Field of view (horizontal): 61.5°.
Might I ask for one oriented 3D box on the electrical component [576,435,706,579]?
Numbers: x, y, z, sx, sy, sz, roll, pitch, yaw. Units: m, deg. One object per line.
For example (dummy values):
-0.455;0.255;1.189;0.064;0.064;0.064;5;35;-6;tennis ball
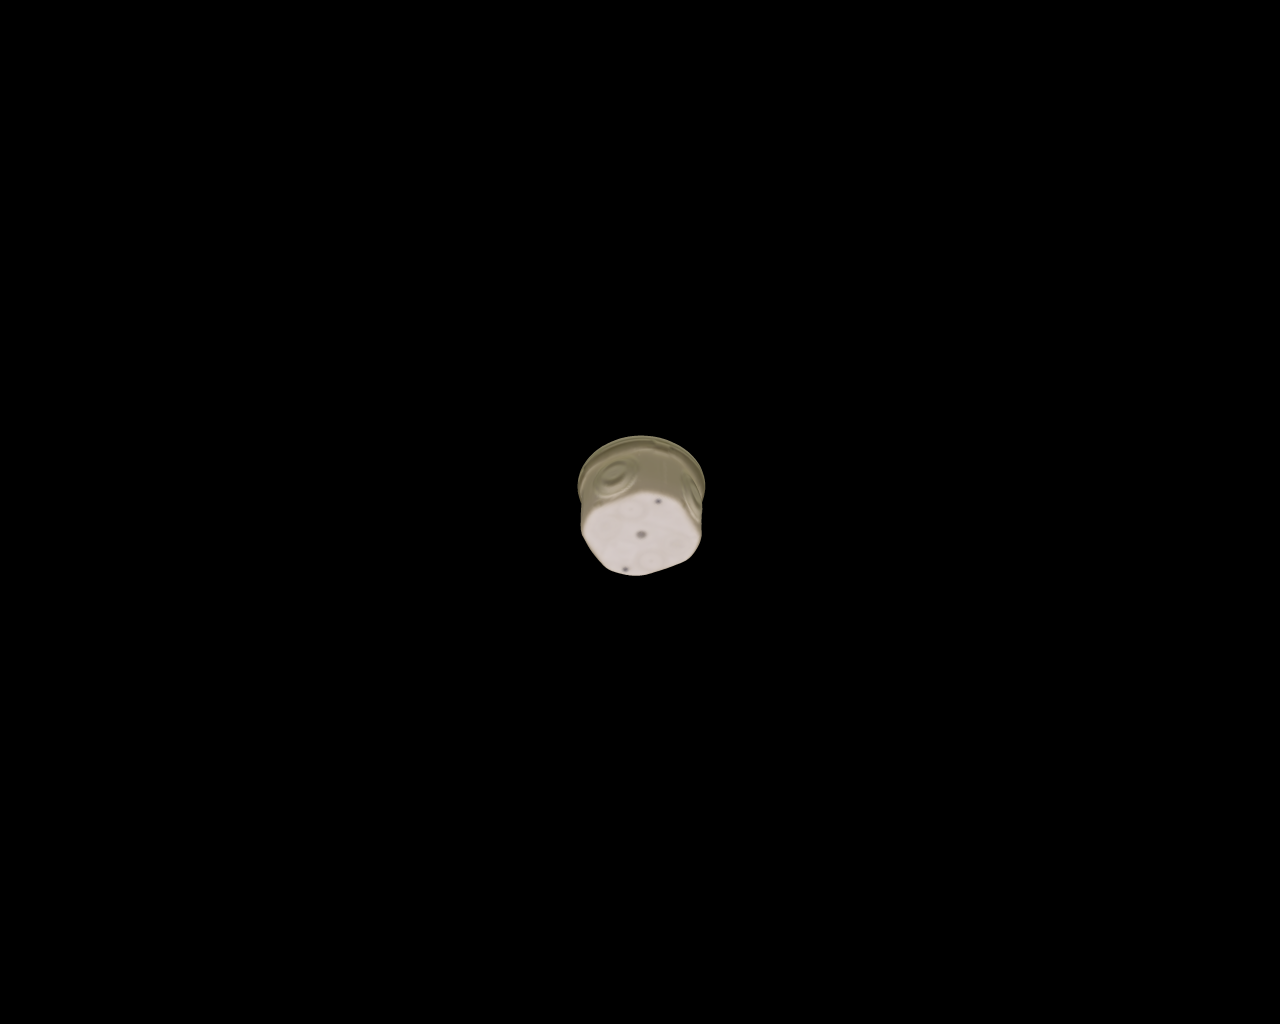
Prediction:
0.001;-0.003;0.650;0.080;0.080;0.051;0;43;0;electrical component
